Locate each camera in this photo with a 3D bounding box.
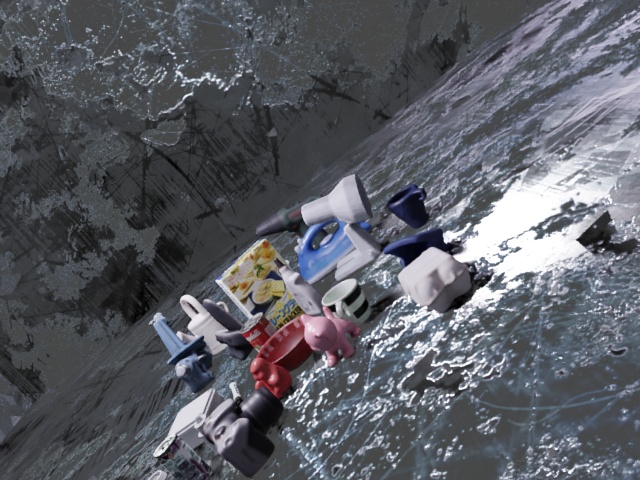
[{"bbox_3d":[-0.132,0.328,1.028,0.137,0.101,0.143,-44,14,-19],"label":"camera"}]

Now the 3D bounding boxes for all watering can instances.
[{"bbox_3d":[-0.346,0.245,1.698,0.100,0.194,0.173,-30,16,35],"label":"watering can"}]

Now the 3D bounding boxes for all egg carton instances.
[{"bbox_3d":[0.205,0.071,1.035,0.107,0.069,0.150,-40,13,-2],"label":"egg carton"}]

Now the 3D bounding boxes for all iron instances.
[{"bbox_3d":[0.015,0.006,1.625,0.258,0.141,0.118,-40,13,-2],"label":"iron"}]

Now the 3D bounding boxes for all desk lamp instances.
[{"bbox_3d":[0.066,-0.037,1.464,0.203,0.214,0.118,-35,14,19],"label":"desk lamp"}]

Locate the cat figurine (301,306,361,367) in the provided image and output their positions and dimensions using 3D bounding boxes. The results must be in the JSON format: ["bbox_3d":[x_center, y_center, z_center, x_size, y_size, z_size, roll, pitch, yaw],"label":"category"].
[{"bbox_3d":[0.013,0.176,1.103,0.067,0.118,0.128,-33,14,25],"label":"cat figurine"}]

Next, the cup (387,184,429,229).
[{"bbox_3d":[0.235,-0.080,1.409,0.117,0.095,0.092,-22,22,53],"label":"cup"}]

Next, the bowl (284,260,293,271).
[{"bbox_3d":[-0.138,0.141,1.740,0.167,0.075,0.167,-37,13,10],"label":"bowl"}]

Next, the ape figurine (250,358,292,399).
[{"bbox_3d":[-0.105,0.276,1.150,0.076,0.092,0.077,-45,14,-22],"label":"ape figurine"}]

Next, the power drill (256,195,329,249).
[{"bbox_3d":[-0.047,-0.021,1.737,0.229,0.208,0.075,-38,13,7],"label":"power drill"}]

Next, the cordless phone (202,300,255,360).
[{"bbox_3d":[-0.248,0.222,1.524,0.094,0.185,0.147,-46,15,-27],"label":"cordless phone"}]

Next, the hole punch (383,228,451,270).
[{"bbox_3d":[0.200,0.015,1.191,0.108,0.091,0.101,-26,19,46],"label":"hole punch"}]

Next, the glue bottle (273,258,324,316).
[{"bbox_3d":[-0.055,0.110,1.394,0.037,0.173,0.078,-47,15,-30],"label":"glue bottle"}]

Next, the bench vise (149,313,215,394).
[{"bbox_3d":[-0.368,0.291,1.546,0.122,0.220,0.207,-43,14,-16],"label":"bench vise"}]
